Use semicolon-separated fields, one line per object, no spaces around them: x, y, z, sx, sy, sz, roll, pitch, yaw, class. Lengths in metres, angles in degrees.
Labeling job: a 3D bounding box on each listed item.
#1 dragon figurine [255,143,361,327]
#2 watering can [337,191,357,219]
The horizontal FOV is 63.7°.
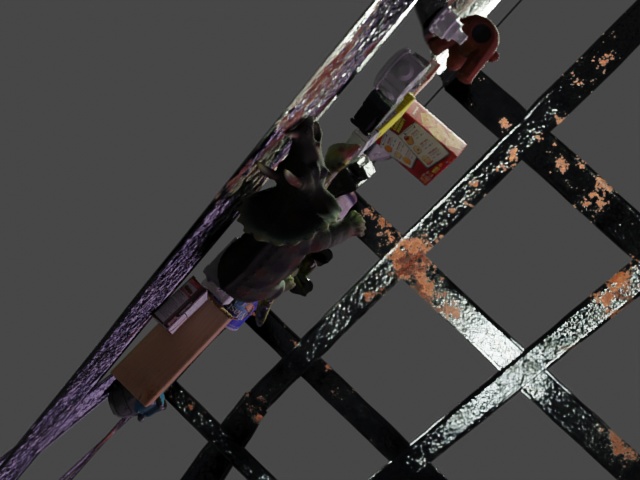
-0.033;-0.027;1.017;0.402;0.122;0.248;-56;-170;39;dragon figurine
0.004;-0.066;1.312;0.225;0.104;0.348;-47;-174;-2;watering can
